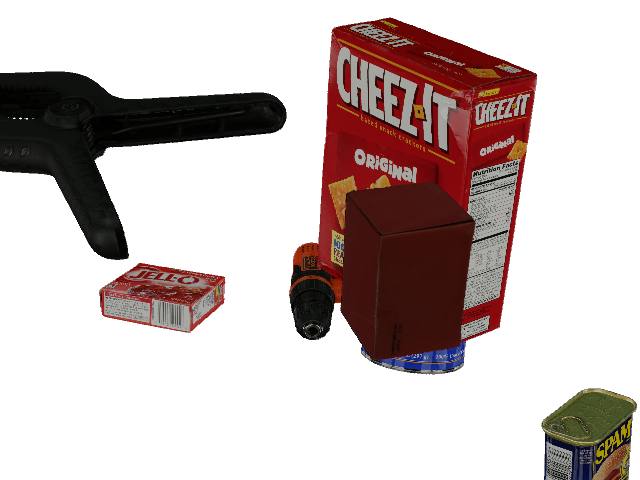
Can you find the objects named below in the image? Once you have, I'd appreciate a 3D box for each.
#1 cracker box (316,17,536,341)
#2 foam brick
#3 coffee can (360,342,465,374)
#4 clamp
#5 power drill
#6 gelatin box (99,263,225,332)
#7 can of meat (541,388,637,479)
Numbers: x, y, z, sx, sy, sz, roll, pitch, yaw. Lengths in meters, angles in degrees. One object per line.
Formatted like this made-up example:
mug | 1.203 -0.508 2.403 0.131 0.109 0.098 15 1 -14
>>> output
cracker box | 0.073 -0.047 0.836 0.071 0.214 0.164 -17 34 -34
foam brick | 0.044 0.015 0.559 0.053 0.078 0.051 -7 31 -17
coffee can | 0.097 0.046 1.034 0.103 0.140 0.103 5 12 -1
clamp | -0.136 -0.068 0.642 0.210 0.036 0.164 23 43 31
power drill | 0.057 0.053 1.235 0.187 0.057 0.184 -2 28 0
gelatin box | -0.139 0.049 0.947 0.089 0.030 0.073 9 20 18
can of meat | 0.248 0.198 0.989 0.058 0.084 0.101 14 26 39
